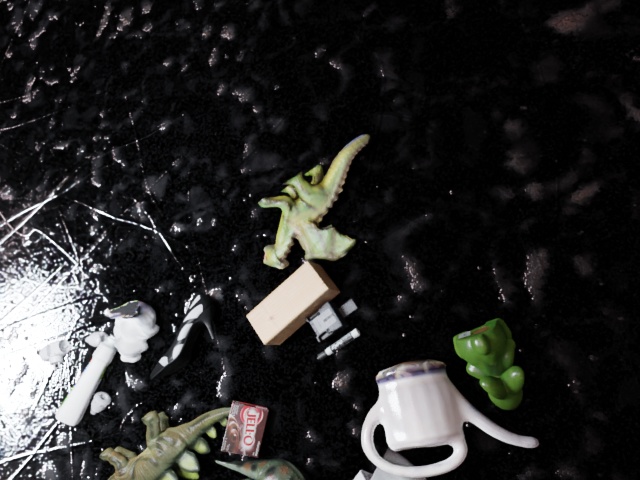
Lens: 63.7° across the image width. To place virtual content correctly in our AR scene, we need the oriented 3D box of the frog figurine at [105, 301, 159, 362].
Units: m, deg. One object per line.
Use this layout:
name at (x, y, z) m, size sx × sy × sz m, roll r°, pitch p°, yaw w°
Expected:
frog figurine at (-0.510, 0.256, 1.430) m, size 0.137 × 0.125 × 0.157 m, roll -8°, pitch 110°, yaw 13°

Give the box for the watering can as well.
watering can at (0.251, 0.358, 1.070) m, size 0.347 × 0.102 × 0.228 m, roll -11°, pitch 66°, yaw 2°

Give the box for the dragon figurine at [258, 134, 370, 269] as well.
dragon figurine at (0.004, -0.066, 1.302) m, size 0.407 × 0.122 × 0.244 m, roll -32°, pitch 84°, yaw 15°
